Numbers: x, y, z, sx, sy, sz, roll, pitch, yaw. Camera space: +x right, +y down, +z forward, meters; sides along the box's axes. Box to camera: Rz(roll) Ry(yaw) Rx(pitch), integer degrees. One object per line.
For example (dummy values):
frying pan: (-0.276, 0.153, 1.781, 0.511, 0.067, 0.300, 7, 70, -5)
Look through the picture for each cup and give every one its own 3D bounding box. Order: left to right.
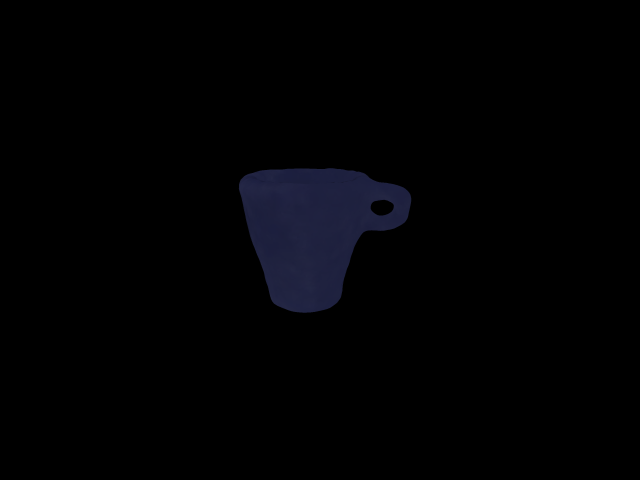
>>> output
cup: (0.004, 0.001, 0.400, 0.117, 0.095, 0.092, 4, 15, 14)
